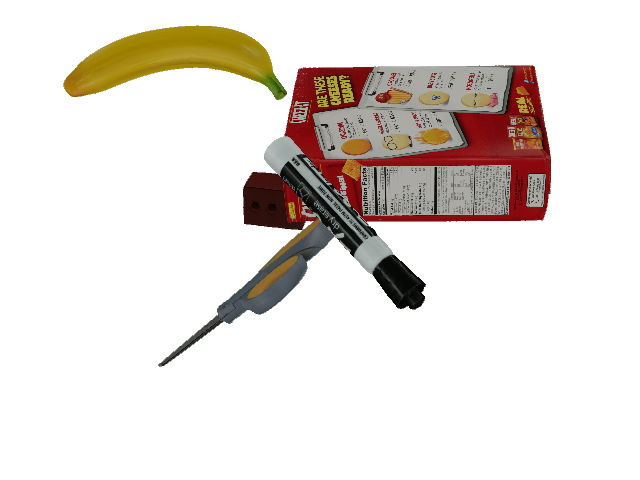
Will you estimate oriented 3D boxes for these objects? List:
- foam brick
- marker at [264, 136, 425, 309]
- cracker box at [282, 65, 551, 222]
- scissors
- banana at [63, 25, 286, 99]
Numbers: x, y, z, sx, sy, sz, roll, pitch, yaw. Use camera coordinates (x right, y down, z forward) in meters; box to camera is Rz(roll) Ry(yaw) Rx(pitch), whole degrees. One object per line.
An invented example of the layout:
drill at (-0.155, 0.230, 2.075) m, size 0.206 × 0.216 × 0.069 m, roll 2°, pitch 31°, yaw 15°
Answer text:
foam brick at (-0.055, -0.050, 1.347) m, size 0.078 × 0.053 × 0.051 m, roll 6°, pitch 28°, yaw 10°
marker at (0.013, -0.009, 0.563) m, size 0.121 × 0.020 × 0.020 m, roll 48°, pitch 24°, yaw 23°
cracker box at (0.081, -0.084, 0.911) m, size 0.214 × 0.072 × 0.164 m, roll -1°, pitch 35°, yaw 6°
scissors at (-0.063, 0.054, 0.774) m, size 0.202 × 0.016 × 0.096 m, roll -42°, pitch 10°, yaw 21°
banana at (-0.130, -0.162, 0.959) m, size 0.197 × 0.069 × 0.037 m, roll -1°, pitch -33°, yaw -4°
